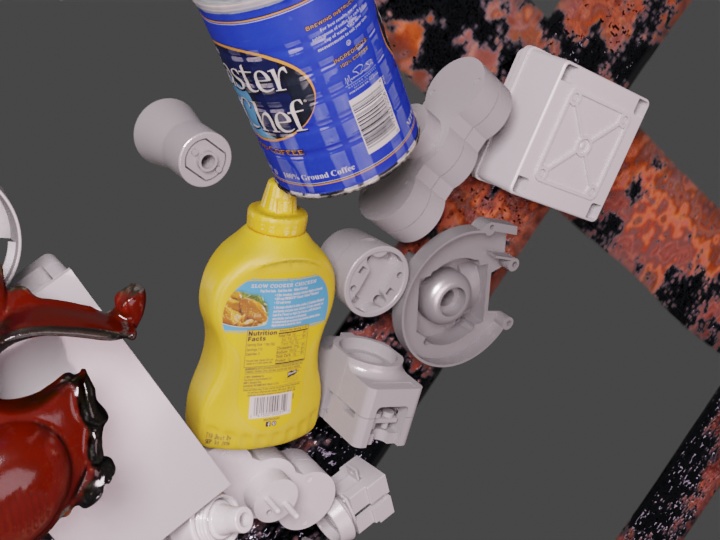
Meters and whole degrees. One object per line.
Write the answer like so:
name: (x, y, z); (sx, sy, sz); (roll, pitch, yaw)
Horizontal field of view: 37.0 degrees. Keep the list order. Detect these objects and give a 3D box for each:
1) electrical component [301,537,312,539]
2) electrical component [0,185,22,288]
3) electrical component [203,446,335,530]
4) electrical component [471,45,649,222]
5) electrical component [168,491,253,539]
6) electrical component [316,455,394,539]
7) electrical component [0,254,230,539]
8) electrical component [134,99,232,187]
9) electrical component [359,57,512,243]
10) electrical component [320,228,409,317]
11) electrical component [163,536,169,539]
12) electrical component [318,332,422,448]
electrical component: (-0.058, 0.255, 0.879); (0.040, 0.040, 0.078); (16, 102, -39)
electrical component: (-0.243, -0.017, 0.613); (0.099, 0.064, 0.099); (-6, 103, -27)
electrical component: (-0.071, 0.162, 0.802); (0.138, 0.074, 0.052); (27, 95, -41)
electrical component: (0.156, -0.104, 0.840); (0.109, 0.056, 0.108); (14, 103, -39)
electrical component: (-0.101, 0.170, 0.732); (0.043, 0.062, 0.043); (16, 70, -50)
electrical component: (-0.008, 0.190, 0.880); (0.055, 0.048, 0.066); (-33, 128, -28)
electrical component: (-0.181, 0.095, 0.682); (0.105, 0.060, 0.186); (-38, 118, -14)
electrical component: (-0.107, -0.076, 0.663); (0.044, 0.065, 0.044); (-15, 120, -28)
electrical component: (0.044, -0.094, 0.769); (0.074, 0.052, 0.138); (34, 90, -41)
electrical component: (0.000, 0.000, 0.788); (0.055, 0.047, 0.055); (-16, 120, -29)
electrical component: (-0.143, 0.199, 0.758); (0.042, 0.081, 0.063); (-26, 129, 14)
electrical component: (-0.001, 0.085, 0.802); (0.050, 0.089, 0.055); (4, 110, -36)
